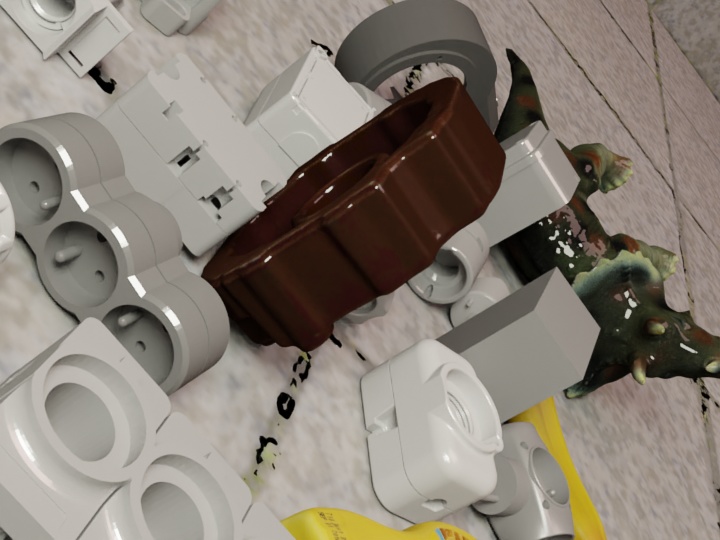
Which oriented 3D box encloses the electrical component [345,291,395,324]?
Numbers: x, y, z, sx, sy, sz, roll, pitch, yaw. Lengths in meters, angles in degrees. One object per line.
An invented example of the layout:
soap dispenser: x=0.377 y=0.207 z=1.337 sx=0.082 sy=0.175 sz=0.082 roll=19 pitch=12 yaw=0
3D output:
electrical component: x=0.000 y=0.000 z=0.676 sx=0.043 sy=0.043 sz=0.062 roll=41 pitch=30 yaw=-28

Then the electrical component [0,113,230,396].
electrical component: x=-0.108 y=-0.012 z=0.501 sx=0.138 sy=0.052 sz=0.074 roll=56 pitch=27 yaw=0

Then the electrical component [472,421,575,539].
electrical component: x=0.094 y=0.137 z=0.680 sx=0.079 sy=0.044 sz=0.077 roll=21 pitch=43 yaw=-48

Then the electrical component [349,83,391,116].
electrical component: x=0.020 y=-0.064 z=0.769 sx=0.074 sy=0.052 sz=0.138 roll=24 pitch=41 yaw=-47

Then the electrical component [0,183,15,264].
electrical component: x=-0.170 y=-0.016 z=0.416 sx=0.048 sy=0.048 sz=0.062 roll=57 pitch=34 yaw=0

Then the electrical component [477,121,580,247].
electrical component: x=0.107 y=-0.060 z=0.840 sx=0.057 sy=0.113 sz=0.078 roll=56 pitch=27 yaw=-7

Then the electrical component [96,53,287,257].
electrical component: x=-0.093 y=-0.059 z=0.572 sx=0.089 sy=0.056 sz=0.050 roll=51 pitch=28 yaw=-11

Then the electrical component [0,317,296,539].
electrical component: x=-0.085 y=0.103 z=0.404 sx=0.150 sy=0.062 sz=0.089 roll=51 pitch=28 yaw=-11

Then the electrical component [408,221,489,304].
electrical component: x=0.062 y=-0.008 z=0.775 sx=0.055 sy=0.055 sz=0.047 roll=50 pitch=31 yaw=-12

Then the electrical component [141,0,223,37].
electrical component: x=-0.109 y=-0.195 z=0.693 sx=0.058 sy=0.057 sz=0.078 roll=38 pitch=32 yaw=-32

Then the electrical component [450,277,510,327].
electrical component: x=0.095 y=0.024 z=0.808 sx=0.040 sy=0.040 sz=0.078 roll=54 pitch=27 yaw=-4

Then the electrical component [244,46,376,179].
electrical component: x=-0.035 y=-0.095 z=0.701 sx=0.061 sy=0.061 sz=0.096 roll=46 pitch=29 yaw=-19

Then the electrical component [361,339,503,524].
electrical component: x=0.043 y=0.092 z=0.628 sx=0.054 sy=0.059 sz=0.095 roll=34 pitch=35 yaw=-37

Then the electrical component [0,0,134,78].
electrical component: x=-0.159 y=-0.151 z=0.581 sx=0.081 sy=0.042 sz=0.063 roll=50 pitch=26 yaw=-13
